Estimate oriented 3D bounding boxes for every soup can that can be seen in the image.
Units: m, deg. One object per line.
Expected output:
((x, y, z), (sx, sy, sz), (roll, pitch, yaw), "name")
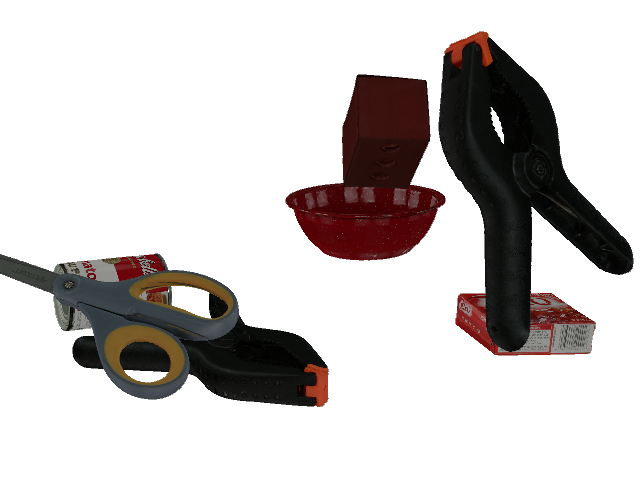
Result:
((-0.207, 0.051, 1.054), (0.102, 0.068, 0.069), (-5, 2, -27), "soup can")

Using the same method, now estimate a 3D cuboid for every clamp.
((0.106, -0.027, 0.591), (0.039, 0.171, 0.120), (-21, 14, 49), "clamp")
((-0.071, 0.086, 0.864), (0.210, 0.036, 0.164), (11, 22, 32), "clamp")

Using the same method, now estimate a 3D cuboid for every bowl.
((0.046, -0.018, 1.077), (0.162, 0.055, 0.162), (-1, 14, 0), "bowl")

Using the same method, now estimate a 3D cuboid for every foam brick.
((0.047, -0.079, 0.784), (0.053, 0.051, 0.078), (2, -24, -6), "foam brick")

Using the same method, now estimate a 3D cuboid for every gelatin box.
((0.163, 0.066, 0.859), (0.089, 0.030, 0.073), (1, 15, -17), "gelatin box")

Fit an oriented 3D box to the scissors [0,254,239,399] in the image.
((-0.150, 0.046, 0.647), (0.202, 0.096, 0.016), (5, -39, 10), "scissors")
